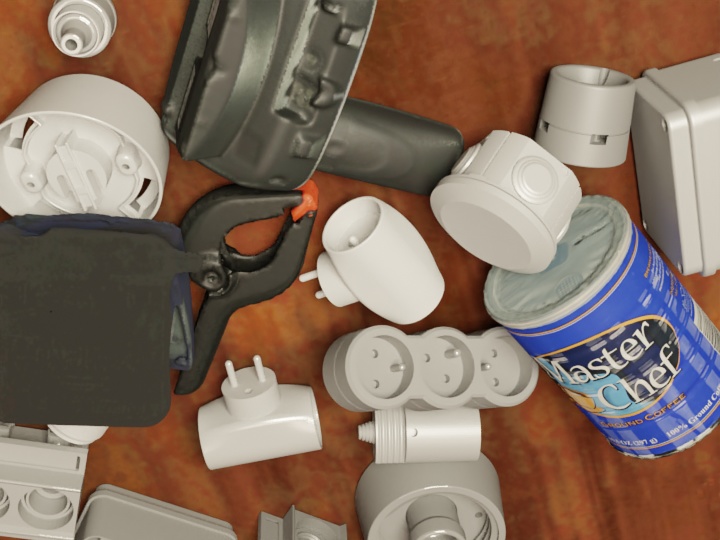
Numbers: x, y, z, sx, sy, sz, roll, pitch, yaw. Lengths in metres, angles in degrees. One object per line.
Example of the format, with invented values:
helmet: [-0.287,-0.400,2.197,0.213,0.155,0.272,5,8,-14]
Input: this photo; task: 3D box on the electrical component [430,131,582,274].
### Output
electrical component: [0.087,-0.039,0.637,0.080,0.080,0.051,45,67,-24]

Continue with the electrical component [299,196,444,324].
electrical component: [0.000,0.000,0.673,0.079,0.043,0.077,-19,134,27]

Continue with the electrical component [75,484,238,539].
electrical component: [-0.152,0.210,0.771,0.113,0.057,0.078,22,114,-16]

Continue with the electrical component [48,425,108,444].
electrical component: [-0.176,0.081,0.704,0.045,0.045,0.055,30,113,-20]

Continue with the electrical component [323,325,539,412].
electrical component: [0.040,0.067,0.706,0.138,0.074,0.052,2,80,-24]

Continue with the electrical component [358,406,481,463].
electrical component: [0.039,0.111,0.741,0.081,0.043,0.043,-1,119,-5]

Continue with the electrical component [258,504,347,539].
electrical component: [-0.044,0.215,0.793,0.081,0.042,0.063,24,118,-16]

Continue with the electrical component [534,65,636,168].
electrical component: [0.133,-0.091,0.632,0.055,0.055,0.047,3,115,-7]

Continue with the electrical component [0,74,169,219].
electrical component: [-0.159,-0.061,0.613,0.099,0.064,0.099,2,126,3]

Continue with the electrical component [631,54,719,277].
electrical component: [0.203,-0.062,0.640,0.057,0.078,0.113,-16,119,0]

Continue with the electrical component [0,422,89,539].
electrical component: [-0.246,0.135,0.717,0.121,0.063,0.078,10,117,-11]

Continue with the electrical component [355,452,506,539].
electrical component: [0.053,0.181,0.771,0.108,0.060,0.108,-2,119,-4]

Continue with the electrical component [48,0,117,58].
electrical component: [-0.151,-0.131,0.580,0.035,0.061,0.035,-2,119,-4]

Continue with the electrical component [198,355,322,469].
electrical component: [-0.070,0.091,0.720,0.077,0.043,0.079,-11,119,1]
